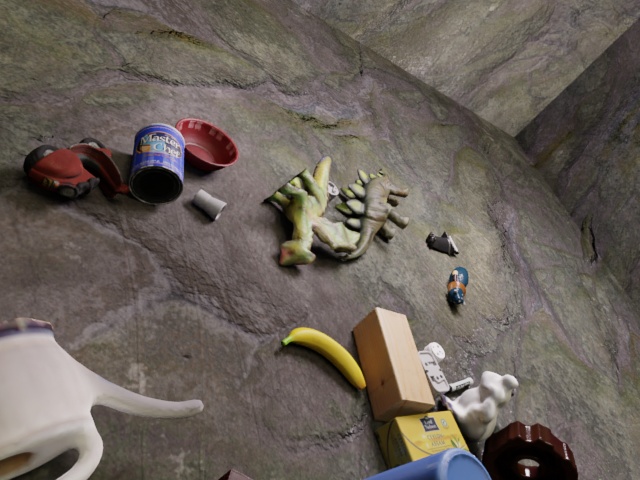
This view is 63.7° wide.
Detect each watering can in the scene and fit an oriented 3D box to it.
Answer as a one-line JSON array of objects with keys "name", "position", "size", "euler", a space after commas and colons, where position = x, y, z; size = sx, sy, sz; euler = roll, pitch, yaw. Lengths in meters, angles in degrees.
[{"name": "watering can", "position": [-0.328, 0.196, 0.625], "size": [0.350, 0.227, 0.102], "euler": [-11, -32, -49]}]

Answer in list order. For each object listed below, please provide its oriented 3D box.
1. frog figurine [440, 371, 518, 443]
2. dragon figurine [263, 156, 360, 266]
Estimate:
[{"name": "frog figurine", "position": [0.348, 0.349, 1.087], "size": [0.159, 0.124, 0.135], "euler": [-22, -21, 3]}, {"name": "dragon figurine", "position": [0.004, -0.064, 1.281], "size": [0.120, 0.242, 0.417], "euler": [-39, 2, 40]}]
